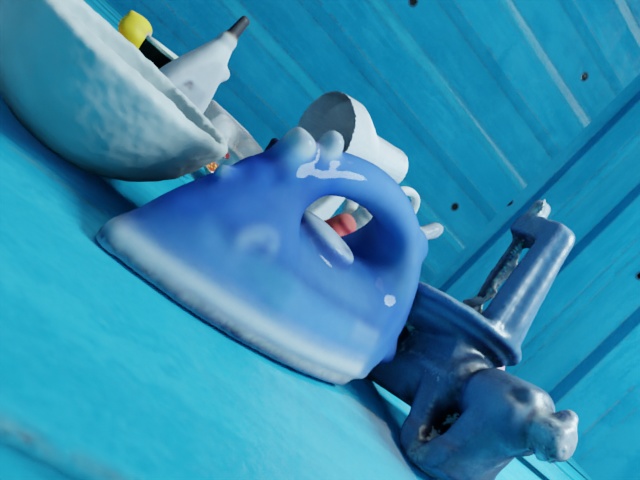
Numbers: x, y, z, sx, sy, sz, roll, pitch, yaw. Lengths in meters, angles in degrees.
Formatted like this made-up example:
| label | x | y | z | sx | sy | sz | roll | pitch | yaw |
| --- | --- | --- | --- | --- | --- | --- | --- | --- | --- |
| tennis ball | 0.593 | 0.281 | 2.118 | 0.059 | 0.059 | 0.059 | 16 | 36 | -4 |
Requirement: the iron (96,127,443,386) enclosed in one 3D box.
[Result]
| label | x | y | z | sx | sy | sz | roll | pitch | yaw |
| --- | --- | --- | --- | --- | --- | --- | --- | --- | --- |
| iron | -0.002 | -0.002 | 0.380 | 0.118 | 0.141 | 0.259 | 48 | 6 | 35 |

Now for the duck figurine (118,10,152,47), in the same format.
| label | x | y | z | sx | sy | sz | roll | pitch | yaw |
| --- | --- | --- | --- | --- | --- | --- | --- | --- | --- |
| duck figurine | -0.286 | -0.293 | 0.828 | 0.105 | 0.086 | 0.077 | 40 | 6 | -43 |

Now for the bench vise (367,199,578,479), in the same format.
| label | x | y | z | sx | sy | sz | roll | pitch | yaw |
| --- | --- | --- | --- | --- | --- | --- | --- | --- | --- |
| bench vise | 0.144 | 0.077 | 0.459 | 0.206 | 0.219 | 0.122 | 48 | 6 | 40 |

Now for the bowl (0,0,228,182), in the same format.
| label | x | y | z | sx | sy | sz | roll | pitch | yaw |
| --- | --- | --- | --- | --- | --- | --- | --- | --- | --- |
| bowl | -0.142 | -0.090 | 0.359 | 0.167 | 0.074 | 0.167 | 44 | 5 | -4 |

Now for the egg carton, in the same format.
| label | x | y | z | sx | sy | sz | roll | pitch | yaw |
| --- | --- | --- | --- | --- | --- | --- | --- | --- | --- |
| egg carton | -0.149 | -0.153 | 0.878 | 0.108 | 0.069 | 0.150 | 41 | 6 | -34 |

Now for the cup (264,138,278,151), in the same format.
| label | x | y | z | sx | sy | sz | roll | pitch | yaw |
| --- | --- | --- | --- | --- | --- | --- | --- | --- | --- |
| cup | -0.069 | -0.105 | 0.989 | 0.118 | 0.095 | 0.091 | 41 | 6 | -37 |

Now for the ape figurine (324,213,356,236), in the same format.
| label | x | y | z | sx | sy | sz | roll | pitch | yaw |
| --- | --- | --- | --- | --- | --- | --- | --- | --- | --- |
| ape figurine | 0.007 | 0.003 | 0.711 | 0.078 | 0.092 | 0.076 | 43 | 5 | -14 |

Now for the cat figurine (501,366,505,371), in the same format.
| label | x | y | z | sx | sy | sz | roll | pitch | yaw |
| --- | --- | --- | --- | --- | --- | --- | --- | --- | --- |
| cat figurine | 0.158 | 0.143 | 0.623 | 0.067 | 0.117 | 0.128 | 47 | 5 | 30 |

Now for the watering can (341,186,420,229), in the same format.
| label | x | y | z | sx | sy | sz | roll | pitch | yaw |
| --- | --- | --- | --- | --- | --- | --- | --- | --- | --- |
| watering can | 0.088 | -0.021 | 0.981 | 0.172 | 0.194 | 0.101 | 46 | 5 | 18 |

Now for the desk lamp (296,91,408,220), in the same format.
| label | x | y | z | sx | sy | sz | roll | pitch | yaw |
| --- | --- | --- | --- | --- | --- | --- | --- | --- | --- |
| desk lamp | 0.022 | -0.082 | 0.835 | 0.204 | 0.213 | 0.117 | 39 | 7 | -48 |

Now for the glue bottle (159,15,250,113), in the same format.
| label | x | y | z | sx | sy | sz | roll | pitch | yaw |
| --- | --- | --- | --- | --- | --- | --- | --- | --- | --- |
| glue bottle | -0.143 | -0.197 | 0.676 | 0.037 | 0.173 | 0.078 | 47 | 5 | 32 |
